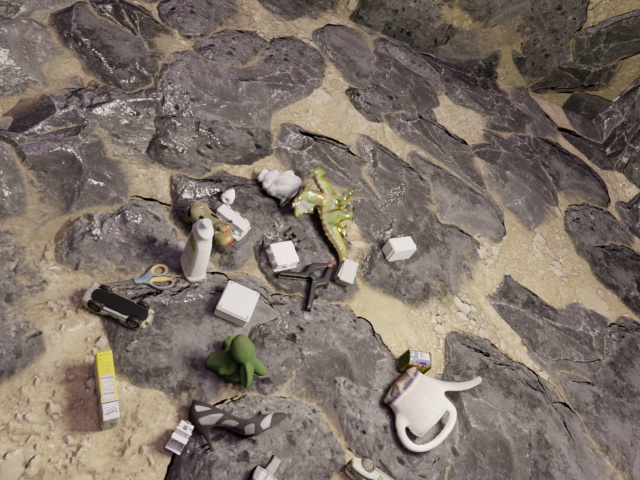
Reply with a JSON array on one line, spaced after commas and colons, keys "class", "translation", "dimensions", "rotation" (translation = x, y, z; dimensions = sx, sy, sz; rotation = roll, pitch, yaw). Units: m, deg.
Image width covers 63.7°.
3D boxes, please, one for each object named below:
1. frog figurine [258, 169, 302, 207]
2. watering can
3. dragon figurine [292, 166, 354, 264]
[{"class": "frog figurine", "translation": [-0.153, -0.221, 1.961], "dimensions": [0.139, 0.121, 0.159], "rotation": [-43, 92, -23]}, {"class": "watering can", "translation": [0.350, 0.499, 1.644], "dimensions": [0.226, 0.102, 0.352], "rotation": [45, 62, 11]}, {"class": "dragon figurine", "translation": [0.006, -0.097, 1.933], "dimensions": [0.242, 0.120, 0.418], "rotation": [12, 65, -16]}]
